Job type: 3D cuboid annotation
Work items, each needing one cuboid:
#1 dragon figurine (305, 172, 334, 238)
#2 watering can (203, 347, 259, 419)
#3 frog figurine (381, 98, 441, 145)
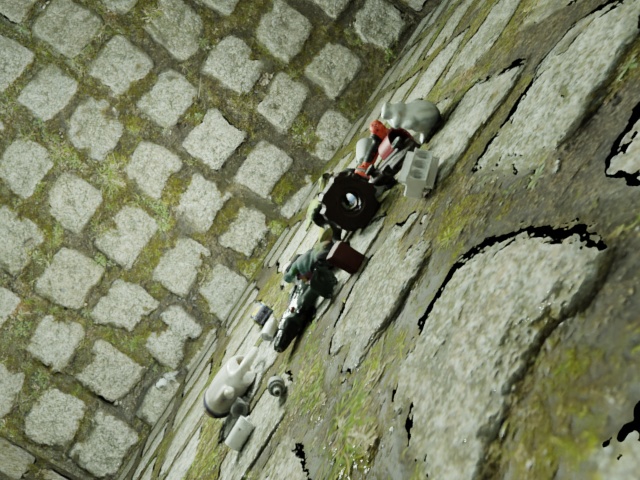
[{"bbox_3d":[0.006,-0.098,1.940,0.122,0.418,0.239,20,-25,-14],"label":"dragon figurine"},{"bbox_3d":[-0.275,0.443,1.549,0.104,0.222,0.350,36,13,0],"label":"watering can"},{"bbox_3d":[0.262,-0.362,1.478,0.159,0.140,0.120,34,-39,-9],"label":"frog figurine"}]
